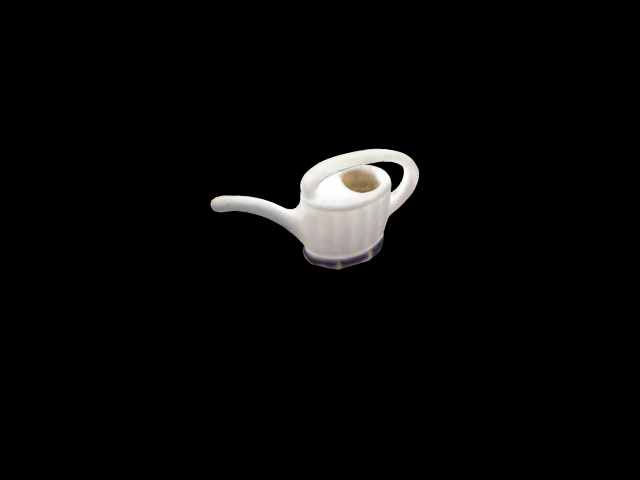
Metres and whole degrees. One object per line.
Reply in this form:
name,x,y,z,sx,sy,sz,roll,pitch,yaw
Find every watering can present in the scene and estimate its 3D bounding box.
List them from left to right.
watering can,0.003,-0.043,0.850,0.349,0.219,0.106,-16,48,-15
